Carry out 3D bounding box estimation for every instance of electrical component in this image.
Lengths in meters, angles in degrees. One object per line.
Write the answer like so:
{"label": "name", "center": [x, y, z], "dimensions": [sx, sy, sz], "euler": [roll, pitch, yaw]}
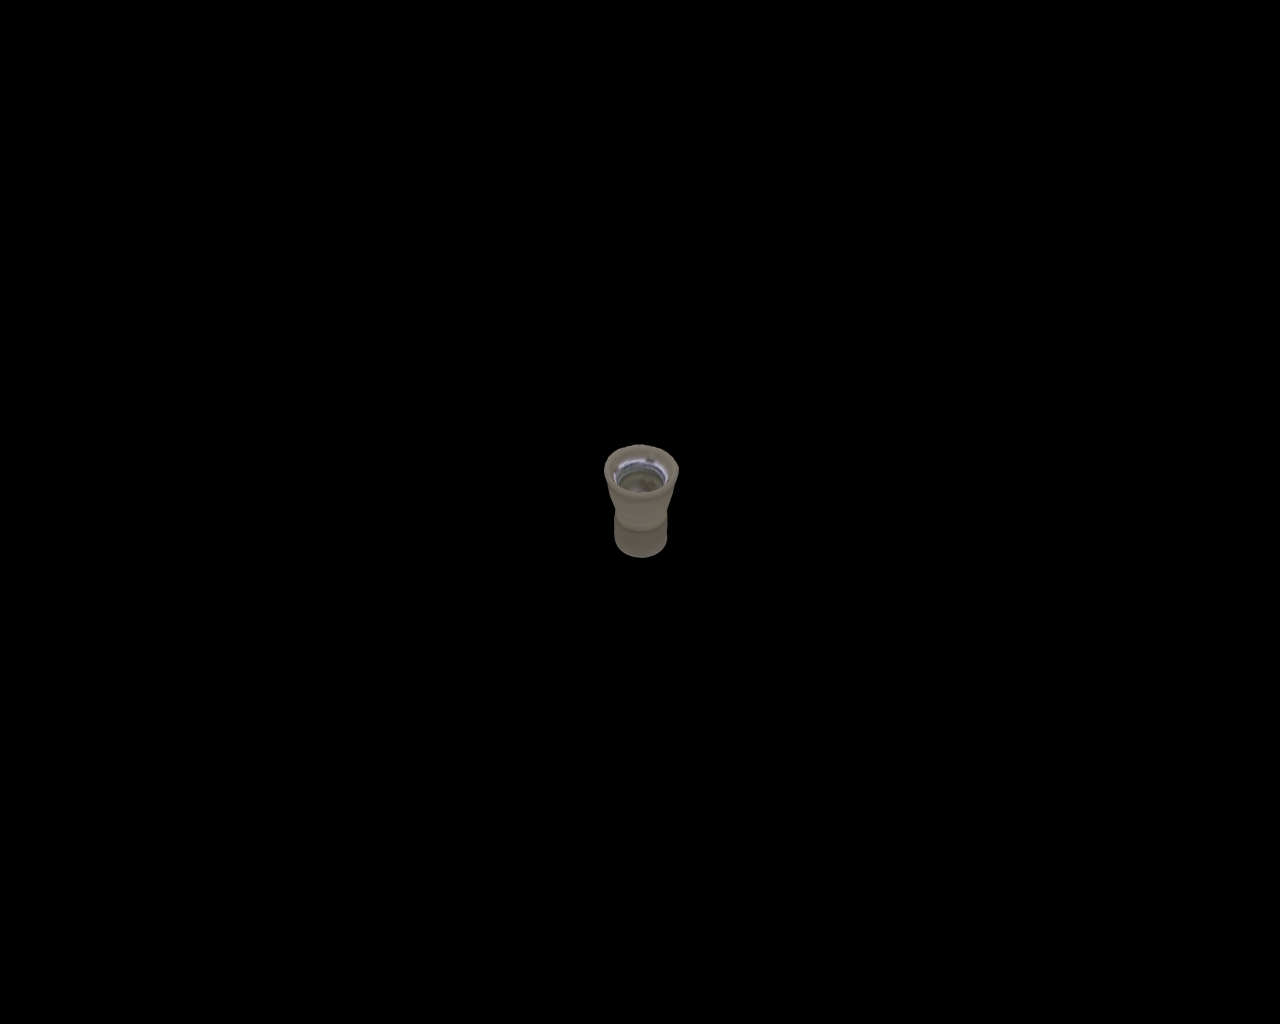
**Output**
{"label": "electrical component", "center": [0.001, -0.003, 0.650], "dimensions": [0.044, 0.065, 0.044], "euler": [0, 44, 0]}
